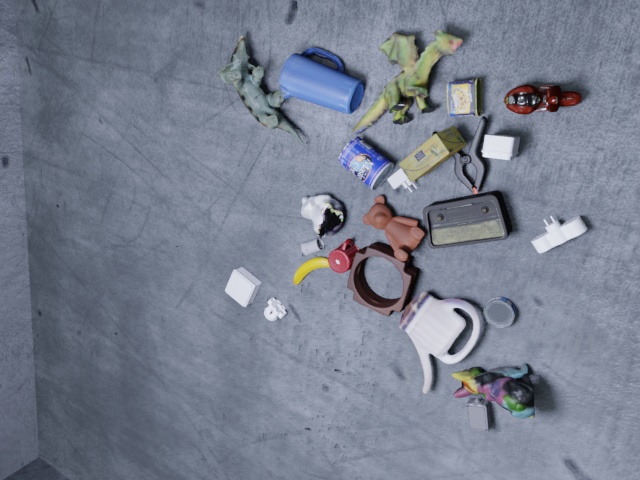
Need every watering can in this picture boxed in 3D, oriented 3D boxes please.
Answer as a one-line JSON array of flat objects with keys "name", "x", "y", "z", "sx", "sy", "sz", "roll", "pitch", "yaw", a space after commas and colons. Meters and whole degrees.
[{"name": "watering can", "x": 0.340, "y": 0.303, "z": 1.585, "sx": 0.226, "sy": 0.105, "sz": 0.341, "roll": 38, "pitch": 117, "yaw": 17}]

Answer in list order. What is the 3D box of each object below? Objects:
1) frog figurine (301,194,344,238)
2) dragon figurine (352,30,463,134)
[{"name": "frog figurine", "x": 0.005, "y": -0.086, "z": 1.709, "sx": 0.161, "sy": 0.123, "sz": 0.135, "roll": -144, "pitch": 45, "yaw": -59}, {"name": "dragon figurine", "x": 0.226, "y": -0.472, "z": 1.486, "sx": 0.407, "sy": 0.122, "sz": 0.245, "roll": -12, "pitch": 78, "yaw": 44}]
